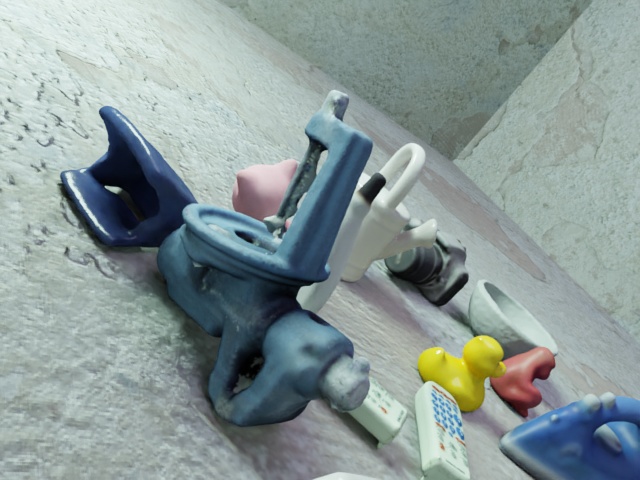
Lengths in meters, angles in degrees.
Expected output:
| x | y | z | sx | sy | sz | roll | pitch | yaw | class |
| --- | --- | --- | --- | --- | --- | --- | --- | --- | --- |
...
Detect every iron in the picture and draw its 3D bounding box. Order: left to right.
| x | y | z | sx | sy | sz | roll | pitch | yaw | class |
| --- | --- | --- | --- | --- | --- | --- | --- | --- | --- |
| 0.345 | 0.241 | 0.706 | 0.259 | 0.141 | 0.118 | 27 | 22 | -33 | iron |

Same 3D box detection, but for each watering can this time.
| x | y | z | sx | sy | sz | roll | pitch | yaw | class |
| --- | --- | --- | --- | --- | --- | --- | --- | --- | --- |
| 0.078 | -0.043 | 0.763 | 0.173 | 0.194 | 0.100 | 26 | 23 | -35 | watering can |

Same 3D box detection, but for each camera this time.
| x | y | z | sx | sy | sz | roll | pitch | yaw | class |
| --- | --- | --- | --- | --- | --- | --- | --- | --- | --- |
| 0.163 | 0.019 | 0.927 | 0.137 | 0.100 | 0.142 | 19 | 28 | -47 | camera |

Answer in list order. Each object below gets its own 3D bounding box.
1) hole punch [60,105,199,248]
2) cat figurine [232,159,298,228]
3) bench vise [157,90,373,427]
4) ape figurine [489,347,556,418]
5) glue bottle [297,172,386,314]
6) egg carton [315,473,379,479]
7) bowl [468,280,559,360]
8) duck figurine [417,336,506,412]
| x | y | z | sx | sy | sz | roll | pitch | yaw | class |
| --- | --- | --- | --- | --- | --- | --- | --- | --- | --- |
| -0.155 | -0.054 | 0.509 | 0.108 | 0.091 | 0.101 | 48 | 21 | 24 | hole punch |
| -0.049 | -0.028 | 0.608 | 0.128 | 0.117 | 0.067 | 30 | 21 | -26 | cat figurine |
| -0.012 | 0.014 | 0.425 | 0.207 | 0.219 | 0.122 | 45 | 19 | 15 | bench vise |
| 0.290 | 0.188 | 0.799 | 0.076 | 0.092 | 0.078 | 42 | 19 | 6 | ape figurine |
| 0.005 | 0.002 | 0.557 | 0.078 | 0.173 | 0.037 | 47 | 20 | 21 | glue bottle |
| 0.039 | 0.199 | 0.335 | 0.151 | 0.069 | 0.107 | 26 | 23 | -35 | egg carton |
| 0.300 | 0.147 | 0.938 | 0.168 | 0.074 | 0.167 | 35 | 19 | -14 | bowl |
| 0.176 | 0.148 | 0.683 | 0.105 | 0.086 | 0.077 | 31 | 20 | -24 | duck figurine |
